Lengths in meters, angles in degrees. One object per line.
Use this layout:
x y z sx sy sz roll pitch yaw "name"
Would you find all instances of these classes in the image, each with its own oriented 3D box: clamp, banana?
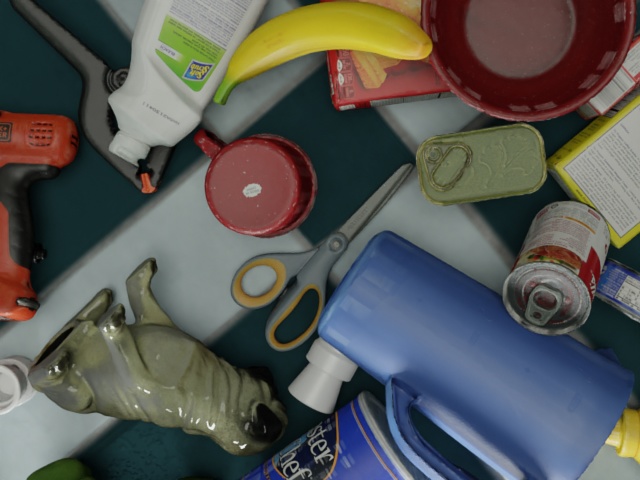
-0.163 -0.147 0.937 0.164 0.036 0.210 -19 94 -1 "clamp"
0.001 -0.156 0.846 0.198 0.037 0.069 -9 78 32 "banana"

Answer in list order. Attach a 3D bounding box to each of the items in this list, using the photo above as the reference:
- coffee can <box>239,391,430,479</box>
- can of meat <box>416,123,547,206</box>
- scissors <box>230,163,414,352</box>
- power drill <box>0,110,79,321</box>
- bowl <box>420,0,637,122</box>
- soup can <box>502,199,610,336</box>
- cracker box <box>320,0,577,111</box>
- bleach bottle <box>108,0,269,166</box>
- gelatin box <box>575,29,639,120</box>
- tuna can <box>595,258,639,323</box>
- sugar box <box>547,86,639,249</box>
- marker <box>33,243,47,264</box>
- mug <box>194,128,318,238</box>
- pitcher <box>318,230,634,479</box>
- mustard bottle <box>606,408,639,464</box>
0.011 0.209 0.906 0.140 0.102 0.103 -36 89 6 "coffee can"
0.132 -0.062 0.889 0.102 0.084 0.057 -9 92 6 "can of meat"
-0.006 0.001 0.940 0.096 0.016 0.202 28 95 3 "scissors"
-0.309 -0.025 0.933 0.184 0.057 0.187 2 82 7 "power drill"
0.157 -0.171 0.825 0.162 0.055 0.162 0 93 4 "bowl"
0.191 0.020 0.854 0.069 0.102 0.068 12 125 18 "soup can"
0.107 -0.203 0.891 0.214 0.072 0.164 -6 93 5 "cracker box"
-0.112 -0.182 0.894 0.102 0.068 0.251 29 88 -15 "bleach bottle"
0.250 -0.139 0.879 0.089 0.073 0.030 -42 90 5 "gelatin box"
0.266 0.050 0.882 0.086 0.086 0.034 31 94 3 "tuna can"
0.285 -0.085 0.889 0.176 0.048 0.093 -40 100 4 "sugar box"
-0.307 0.004 0.968 0.121 0.020 0.020 9 94 5 "marker"
-0.061 -0.054 0.909 0.117 0.081 0.093 44 96 2 "mug"
0.117 0.106 0.875 0.243 0.149 0.145 33 107 6 "pitcher"
0.328 0.170 0.896 0.191 0.058 0.096 6 97 6 "mustard bottle"
